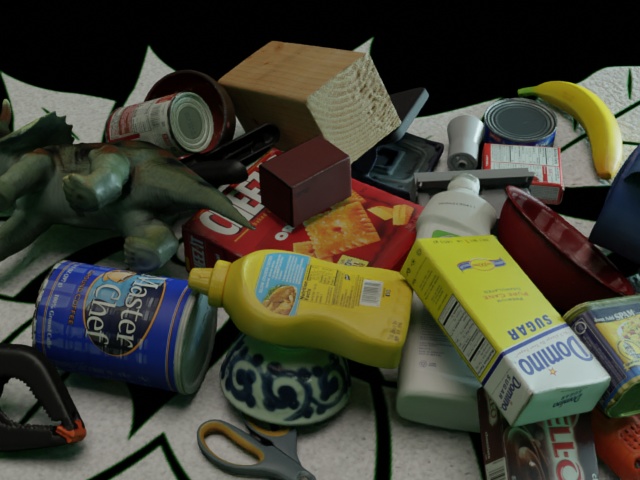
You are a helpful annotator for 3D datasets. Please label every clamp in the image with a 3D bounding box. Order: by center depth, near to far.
[{"bbox_3d":[-0.293,0.113,0.932,0.210,0.036,0.164,19,89,13],"label":"clamp"},{"bbox_3d":[-0.123,-0.079,1.149,0.172,0.039,0.120,-11,18,32],"label":"clamp"}]

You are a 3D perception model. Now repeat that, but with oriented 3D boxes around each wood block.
[{"bbox_3d":[-0.017,-0.153,1.176,0.090,0.090,0.206,-39,30,-17],"label":"wood block"}]

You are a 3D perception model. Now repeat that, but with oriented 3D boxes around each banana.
[{"bbox_3d":[0.314,-0.140,1.272,0.069,0.037,0.198,-37,43,4],"label":"banana"}]

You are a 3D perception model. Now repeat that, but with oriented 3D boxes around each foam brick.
[{"bbox_3d":[-0.014,-0.059,1.056,0.078,0.053,0.051,-29,47,-28],"label":"foam brick"}]

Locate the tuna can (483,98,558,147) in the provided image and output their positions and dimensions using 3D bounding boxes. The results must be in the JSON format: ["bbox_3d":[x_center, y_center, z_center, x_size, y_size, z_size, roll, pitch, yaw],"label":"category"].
[{"bbox_3d":[0.235,-0.130,1.257,0.086,0.034,0.086,0,42,0],"label":"tuna can"}]

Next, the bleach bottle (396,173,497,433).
[{"bbox_3d":[0.131,0.047,0.984,0.102,0.068,0.250,9,57,2],"label":"bleach bottle"}]

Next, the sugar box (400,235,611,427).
[{"bbox_3d":[0.149,0.068,0.875,0.093,0.048,0.176,-4,41,-34],"label":"sugar box"}]

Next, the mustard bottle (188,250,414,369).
[{"bbox_3d":[-0.019,0.052,0.918,0.191,0.058,0.096,12,41,2],"label":"mustard bottle"}]

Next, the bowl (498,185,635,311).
[{"bbox_3d":[0.227,0.019,1.039,0.162,0.055,0.162,36,18,-13],"label":"bowl"}]

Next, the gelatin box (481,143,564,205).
[{"bbox_3d":[0.226,-0.075,1.199,0.089,0.030,0.073,5,40,5],"label":"gelatin box"}]

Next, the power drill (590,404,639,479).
[{"bbox_3d":[0.283,0.115,0.965,0.187,0.057,0.185,-24,50,-21],"label":"power drill"}]

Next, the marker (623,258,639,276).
[{"bbox_3d":[0.343,0.049,1.066,0.020,0.020,0.121,-16,44,-17],"label":"marker"}]

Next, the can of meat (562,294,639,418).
[{"bbox_3d":[0.258,0.097,0.891,0.101,0.057,0.084,-5,46,-29],"label":"can of meat"}]

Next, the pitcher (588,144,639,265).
[{"bbox_3d":[0.392,-0.004,1.019,0.243,0.145,0.149,30,36,17],"label":"pitcher"}]

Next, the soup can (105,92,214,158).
[{"bbox_3d":[-0.173,-0.119,1.150,0.102,0.068,0.068,-7,32,38],"label":"soup can"}]

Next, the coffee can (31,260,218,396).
[{"bbox_3d":[-0.175,0.079,0.971,0.140,0.103,0.102,9,42,10],"label":"coffee can"}]

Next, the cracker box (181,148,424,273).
[{"bbox_3d":[-0.007,0.001,1.082,0.214,0.072,0.164,24,47,26],"label":"cracker box"}]

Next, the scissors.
[{"bbox_3d":[-0.010,0.190,0.910,0.202,0.016,0.096,20,45,21],"label":"scissors"}]

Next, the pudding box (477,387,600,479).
[{"bbox_3d":[0.178,0.172,0.864,0.090,0.039,0.113,8,66,-22],"label":"pudding box"}]
